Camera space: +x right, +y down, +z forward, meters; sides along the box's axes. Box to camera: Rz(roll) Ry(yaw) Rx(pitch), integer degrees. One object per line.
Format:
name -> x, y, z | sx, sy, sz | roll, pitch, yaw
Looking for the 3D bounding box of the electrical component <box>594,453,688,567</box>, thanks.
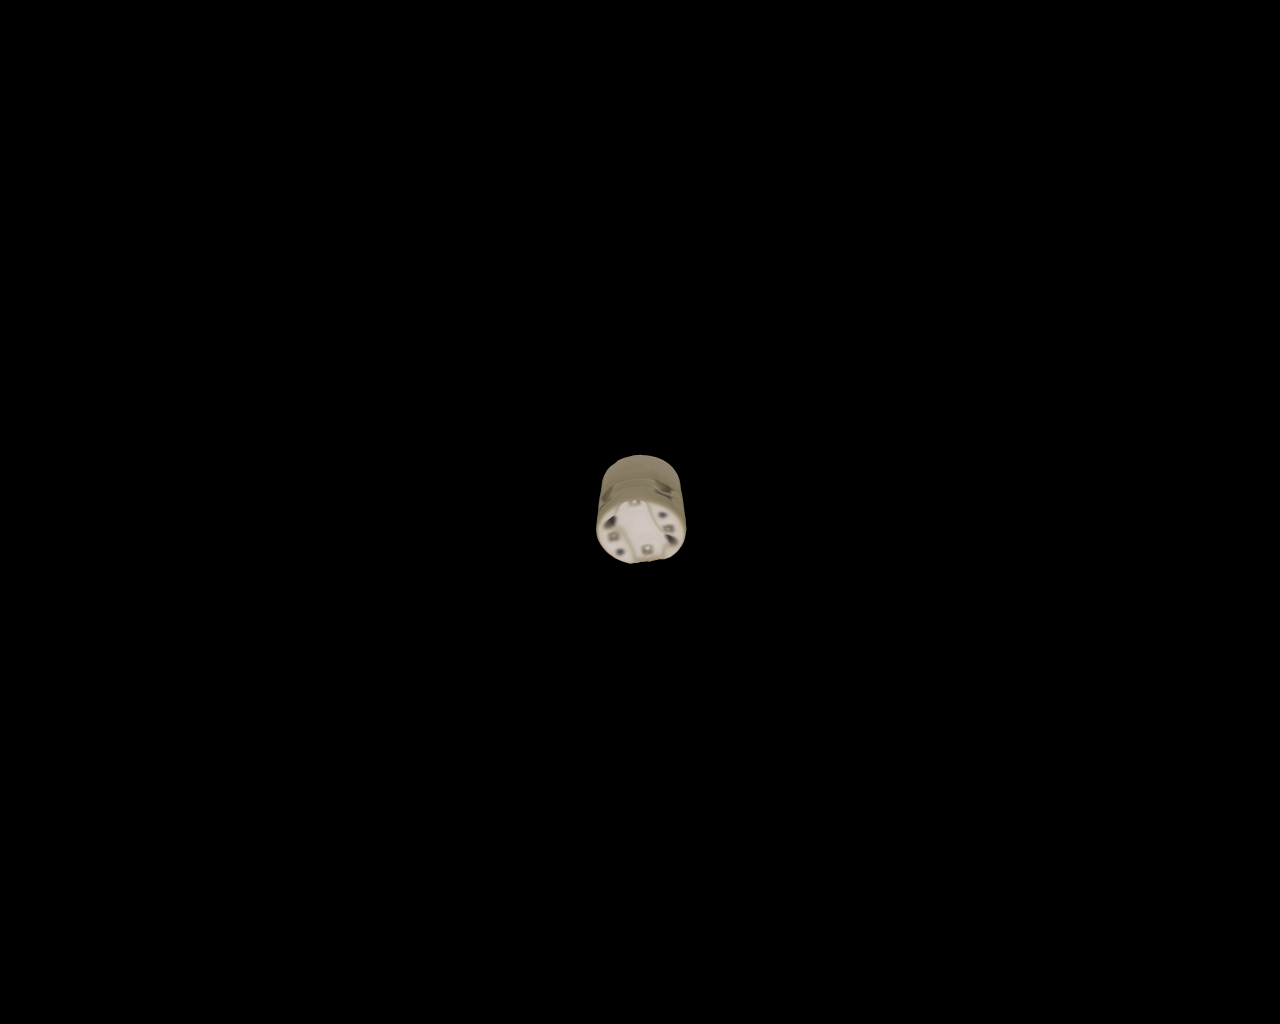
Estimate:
electrical component -> 0.001, -0.003, 0.650 | 0.055, 0.055, 0.047 | 0, 43, 0
